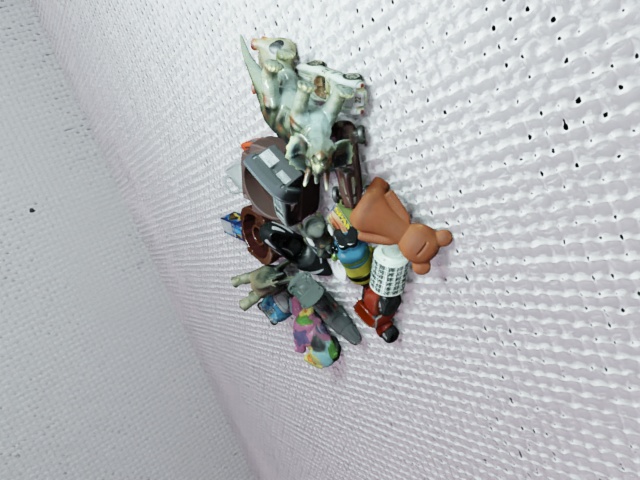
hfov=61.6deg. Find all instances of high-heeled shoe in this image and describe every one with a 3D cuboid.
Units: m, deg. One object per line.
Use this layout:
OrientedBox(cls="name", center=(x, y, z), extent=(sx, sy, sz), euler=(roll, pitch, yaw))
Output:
OrientedBox(cls="high-heeled shoe", center=(-0.052, 0.030, 1.395), extent=(0.248, 0.086, 0.145), euler=(32, 178, -15))

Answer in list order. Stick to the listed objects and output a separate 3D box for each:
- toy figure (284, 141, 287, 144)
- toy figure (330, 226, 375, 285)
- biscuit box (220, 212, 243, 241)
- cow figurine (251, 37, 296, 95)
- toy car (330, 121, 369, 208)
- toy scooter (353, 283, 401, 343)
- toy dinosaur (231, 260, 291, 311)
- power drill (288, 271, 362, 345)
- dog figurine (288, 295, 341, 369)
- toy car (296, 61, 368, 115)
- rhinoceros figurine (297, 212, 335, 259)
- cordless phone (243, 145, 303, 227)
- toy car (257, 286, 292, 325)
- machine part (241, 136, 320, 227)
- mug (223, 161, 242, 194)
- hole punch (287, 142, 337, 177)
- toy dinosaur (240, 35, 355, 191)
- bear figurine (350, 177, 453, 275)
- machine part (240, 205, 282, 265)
OrientedBox(cls="toy figure", center=(-0.093, -0.309, 1.294), extent=(0.058, 0.064, 0.154), euler=(-17, -96, -81))
OrientedBox(cls="toy figure", center=(0.077, 0.038, 1.213), extent=(0.082, 0.089, 0.180), euler=(11, 160, 22))
OrientedBox(cls="biscuit box", center=(-0.252, -0.041, 1.770), extent=(0.203, 0.063, 0.059), euler=(20, 130, 50))
OrientedBox(cls="cow figurine", center=(-0.087, -0.353, 1.211), extent=(0.127, 0.085, 0.194), euler=(11, 114, 22))
OrientedBox(cls="toy car", center=(0.060, -0.155, 1.148), extent=(0.089, 0.053, 0.201), euler=(0, 119, 14))
OrientedBox(cls="toy scooter", center=(0.133, 0.160, 1.313), extent=(0.135, 0.075, 0.183), euler=(37, 147, 40))
OrientedBox(cls="toy dinosaur", center=(-0.154, 0.118, 1.566), extent=(0.471, 0.199, 0.105), euler=(-75, -40, -85))
OrientedBox(cls="power drill", center=(0.012, 0.176, 1.453), extent=(0.232, 0.086, 0.207), euler=(46, -175, 36))
OrientedBox(cls="dog figurine", center=(-0.023, 0.252, 1.608), extent=(0.192, 0.108, 0.219), euler=(28, 134, 46))
OrientedBox(cls="toy car", center=(0.023, -0.314, 1.105), extent=(0.202, 0.056, 0.073), euler=(35, 141, 40))
OrientedBox(cls="rhinoceros figurine", center=(-0.003, -0.004, 1.322), extent=(0.112, 0.073, 0.190), euler=(62, 178, 20))
OrientedBox(cls="cordless phone", center=(-0.106, -0.119, 1.268), extent=(0.147, 0.089, 0.184), euler=(48, 160, 21))
OrientedBox(cls="toy car", center=(-0.121, 0.195, 1.703), extent=(0.103, 0.161, 0.109), euler=(-41, 85, 21))
OrientedBox(cls="machine part", center=(-0.103, -0.147, 1.357), extent=(0.201, 0.087, 0.201), euler=(23, 126, 28))
OrientedBox(cls="mug", center=(-0.223, -0.173, 1.576), extent=(0.081, 0.109, 0.107), euler=(-10, 120, 56))
OrientedBox(cls="hole punch", center=(0.001, -0.212, 1.214), extent=(0.116, 0.092, 0.142), euler=(-5, 113, 24))
OrientedBox(cls="toy dinosaur", center=(-0.057, -0.258, 1.091), extent=(0.405, 0.131, 0.192), euler=(47, 134, 37))
OrientedBox(cls="bear figurine", center=(0.162, -0.028, 1.093), extent=(0.196, 0.132, 0.120), euler=(29, 109, 0))
OrientedBox(cls="machine part", center=(-0.163, -0.019, 1.530), extent=(0.180, 0.056, 0.179), euler=(33, 134, 41))
